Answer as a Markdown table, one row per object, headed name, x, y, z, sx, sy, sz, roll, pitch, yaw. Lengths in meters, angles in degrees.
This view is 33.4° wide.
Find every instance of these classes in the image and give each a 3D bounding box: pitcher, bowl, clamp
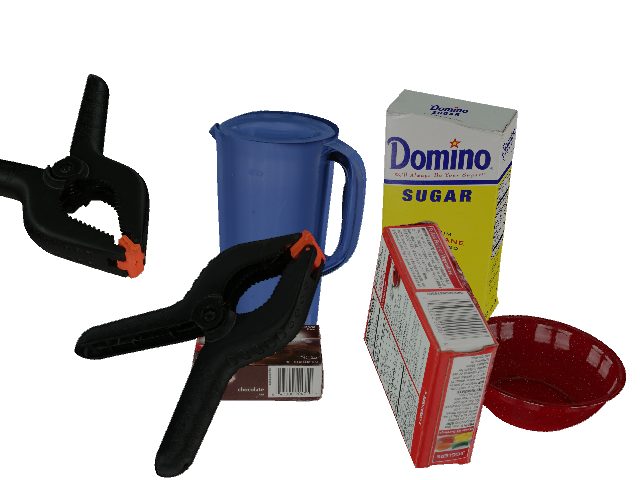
| name | x | y | z | sx | sy | sz | roll | pitch | yaw |
| --- | --- | --- | --- | --- | --- | --- | --- | --- | --- |
| pitcher | -0.042 | -0.013 | 1.165 | 0.144 | 0.243 | 0.149 | -4 | 22 | -17 |
| bowl | 0.206 | 0.134 | 1.022 | 0.162 | 0.055 | 0.162 | 4 | 26 | -2 |
| clamp | -0.063 | 0.064 | 0.667 | 0.171 | 0.120 | 0.039 | -34 | -27 | 2 |
| clamp | -0.187 | -0.050 | 0.819 | 0.164 | 0.036 | 0.210 | -36 | 57 | -28 |

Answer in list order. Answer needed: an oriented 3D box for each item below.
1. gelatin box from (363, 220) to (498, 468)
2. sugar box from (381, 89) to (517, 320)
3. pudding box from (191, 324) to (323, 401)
| name | x | y | z | sx | sy | sz | roll | pitch | yaw |
| --- | --- | --- | --- | --- | --- | --- | --- | --- | --- |
| gelatin box | 0.048 | 0.046 | 0.487 | 0.030 | 0.073 | 0.089 | -4 | 38 | -13 |
| sugar box | 0.096 | -0.023 | 0.829 | 0.093 | 0.176 | 0.048 | 13 | 37 | 21 |
| pudding box | -0.055 | 0.106 | 0.937 | 0.113 | 0.039 | 0.090 | 2 | 19 | -3 |
